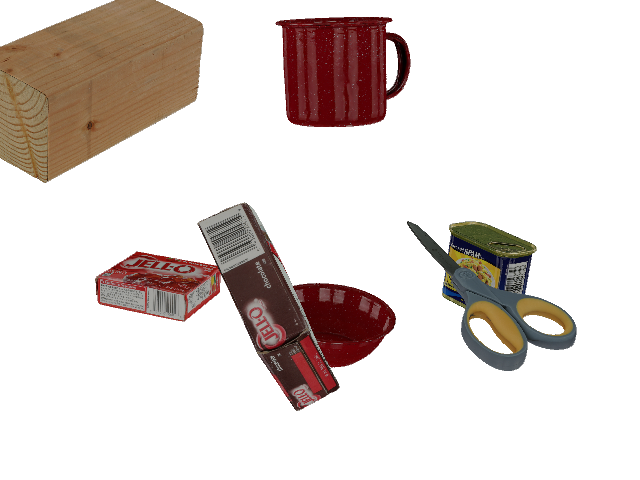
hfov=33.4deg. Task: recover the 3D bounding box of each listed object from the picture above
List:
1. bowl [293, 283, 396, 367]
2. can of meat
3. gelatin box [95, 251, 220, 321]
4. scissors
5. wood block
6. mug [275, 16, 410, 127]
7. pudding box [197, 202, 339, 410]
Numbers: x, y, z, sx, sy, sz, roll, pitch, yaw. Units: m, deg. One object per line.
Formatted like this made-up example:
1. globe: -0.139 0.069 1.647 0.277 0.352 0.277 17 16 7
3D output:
1. bowl: 0.011 0.111 1.323 0.162 0.055 0.162 4 23 -2
2. can of meat: 0.186 0.035 1.192 0.057 0.084 0.102 -8 23 -37
3. gelatin box: -0.144 0.039 0.950 0.089 0.030 0.073 10 20 18
4. scissors: 0.136 0.036 0.853 0.096 0.016 0.202 -1 32 -9
5. wood block: -0.208 -0.147 0.983 0.090 0.091 0.205 28 40 21
6. mug: 0.022 -0.138 0.863 0.117 0.081 0.093 -10 16 -31
7. pudding box: -0.033 0.043 0.695 0.039 0.113 0.090 -25 -34 -1
